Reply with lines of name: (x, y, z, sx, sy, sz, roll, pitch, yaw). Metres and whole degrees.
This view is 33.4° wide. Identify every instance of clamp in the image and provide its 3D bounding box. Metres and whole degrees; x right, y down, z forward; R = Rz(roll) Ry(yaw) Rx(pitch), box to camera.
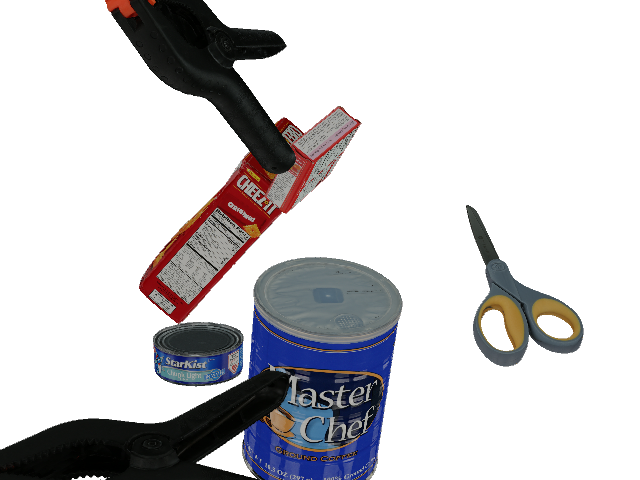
clamp: (-0.072, -0.115, 0.725, 0.039, 0.120, 0.171, -31, -29, 29)
clamp: (-0.089, 0.121, 0.586, 0.209, 0.036, 0.164, -1, 21, -12)

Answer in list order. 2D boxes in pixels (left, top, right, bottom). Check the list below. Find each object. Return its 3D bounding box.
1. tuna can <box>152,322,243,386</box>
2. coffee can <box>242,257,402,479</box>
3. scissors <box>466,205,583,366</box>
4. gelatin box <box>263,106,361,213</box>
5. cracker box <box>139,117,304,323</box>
tuna can: (-0.116, 0.107, 1.014, 0.086, 0.034, 0.086, 1, 15, 0)
coffee can: (-0.001, 0.097, 0.764, 0.103, 0.140, 0.103, 5, 28, -3)
scissors: (0.169, 0.033, 0.902, 0.096, 0.016, 0.201, 6, 38, 5)
gelatin box: (-0.008, -0.076, 0.989, 0.089, 0.030, 0.073, -45, -10, -44)
cracker box: (-0.103, -0.026, 1.222, 0.072, 0.214, 0.164, 40, 27, -7)
